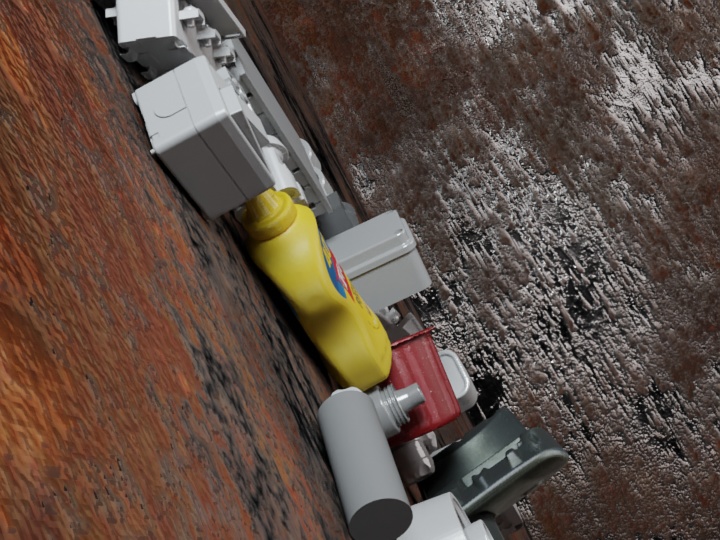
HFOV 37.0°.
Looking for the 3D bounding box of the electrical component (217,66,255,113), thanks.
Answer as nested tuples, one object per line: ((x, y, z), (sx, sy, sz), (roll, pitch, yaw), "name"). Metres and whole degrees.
((-0.107, -0.109, 0.765), (0.048, 0.055, 0.066), (63, 4, 13), "electrical component")

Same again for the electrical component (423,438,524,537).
((0.113, 0.232, 1.114), (0.113, 0.078, 0.057), (59, 8, -41), "electrical component")

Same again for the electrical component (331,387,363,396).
((-0.001, 0.114, 0.769), (0.035, 0.035, 0.061), (-112, 175, -55), "electrical component")

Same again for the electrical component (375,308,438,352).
((0.033, 0.088, 1.141), (0.063, 0.078, 0.121), (40, -7, 27), "electrical component")

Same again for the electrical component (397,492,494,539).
((0.075, 0.222, 0.822), (0.108, 0.060, 0.108), (62, 4, -8), "electrical component")

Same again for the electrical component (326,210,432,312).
((0.000, 0.000, 0.977), (0.078, 0.113, 0.057), (-107, 171, -69), "electrical component")

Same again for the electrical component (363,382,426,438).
((0.022, 0.113, 0.871), (0.043, 0.062, 0.043), (62, 4, -8), "electrical component")

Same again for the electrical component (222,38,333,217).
((-0.099, -0.124, 0.923), (0.186, 0.060, 0.105), (57, 7, -51), "electrical component")

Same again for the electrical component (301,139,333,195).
((-0.055, -0.083, 1.253), (0.138, 0.052, 0.073), (64, 4, 29), "electrical component")

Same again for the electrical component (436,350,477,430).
((0.068, 0.129, 1.098), (0.053, 0.095, 0.059), (65, 5, 27), "electrical component")

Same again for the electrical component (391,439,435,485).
((0.041, 0.163, 0.978), (0.061, 0.035, 0.035), (62, 4, 19), "electrical component")

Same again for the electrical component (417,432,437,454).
((0.046, 0.153, 1.037), (0.043, 0.043, 0.062), (58, 5, -44), "electrical component")

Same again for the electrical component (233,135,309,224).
((-0.078, -0.070, 0.854), (0.078, 0.058, 0.057), (54, 12, -64), "electrical component")

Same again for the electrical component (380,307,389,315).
((-0.006, 0.012, 1.177), (0.108, 0.060, 0.108), (62, 4, -8), "electrical component")

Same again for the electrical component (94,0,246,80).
((-0.134, -0.170, 0.763), (0.121, 0.079, 0.063), (40, 45, -79), "electrical component")

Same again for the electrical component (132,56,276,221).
((-0.095, -0.083, 0.706), (0.096, 0.061, 0.061), (57, 7, -53), "electrical component")
